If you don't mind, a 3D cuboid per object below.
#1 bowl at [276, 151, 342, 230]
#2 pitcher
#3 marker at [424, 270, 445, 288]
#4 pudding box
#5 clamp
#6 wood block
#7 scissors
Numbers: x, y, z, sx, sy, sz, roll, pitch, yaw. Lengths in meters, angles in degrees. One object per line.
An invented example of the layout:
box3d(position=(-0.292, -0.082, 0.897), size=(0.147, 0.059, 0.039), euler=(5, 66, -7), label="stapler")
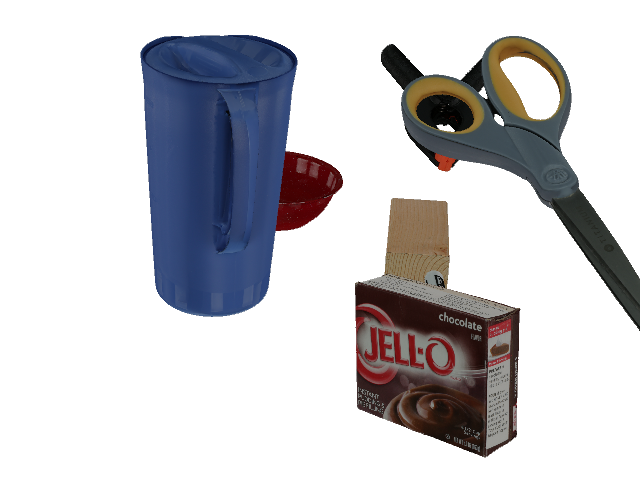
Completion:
box3d(position=(-0.056, -0.055, 1.289), size=(0.162, 0.055, 0.162), euler=(4, 26, -2), label="bowl")
box3d(position=(-0.091, -0.052, 0.951), size=(0.145, 0.243, 0.149), euler=(17, 31, 21), label="pitcher")
box3d(position=(0.112, 0.056, 1.016), size=(0.020, 0.020, 0.121), euler=(0, 17, 3), label="marker")
box3d(position=(0.072, 0.076, 0.683), size=(0.114, 0.090, 0.039), euler=(12, 21, 43), label="pudding box")
box3d(position=(0.113, -0.141, 1.080), size=(0.120, 0.039, 0.171), euler=(7, 45, 6), label="clamp")
box3d(position=(0.144, 0.017, 1.600), size=(0.091, 0.090, 0.206), euler=(4, 25, 4), label="wood block")
box3d(position=(0.092, -0.029, 0.510), size=(0.096, 0.201, 0.016), euler=(-8, -42, 5), label="scissors")
